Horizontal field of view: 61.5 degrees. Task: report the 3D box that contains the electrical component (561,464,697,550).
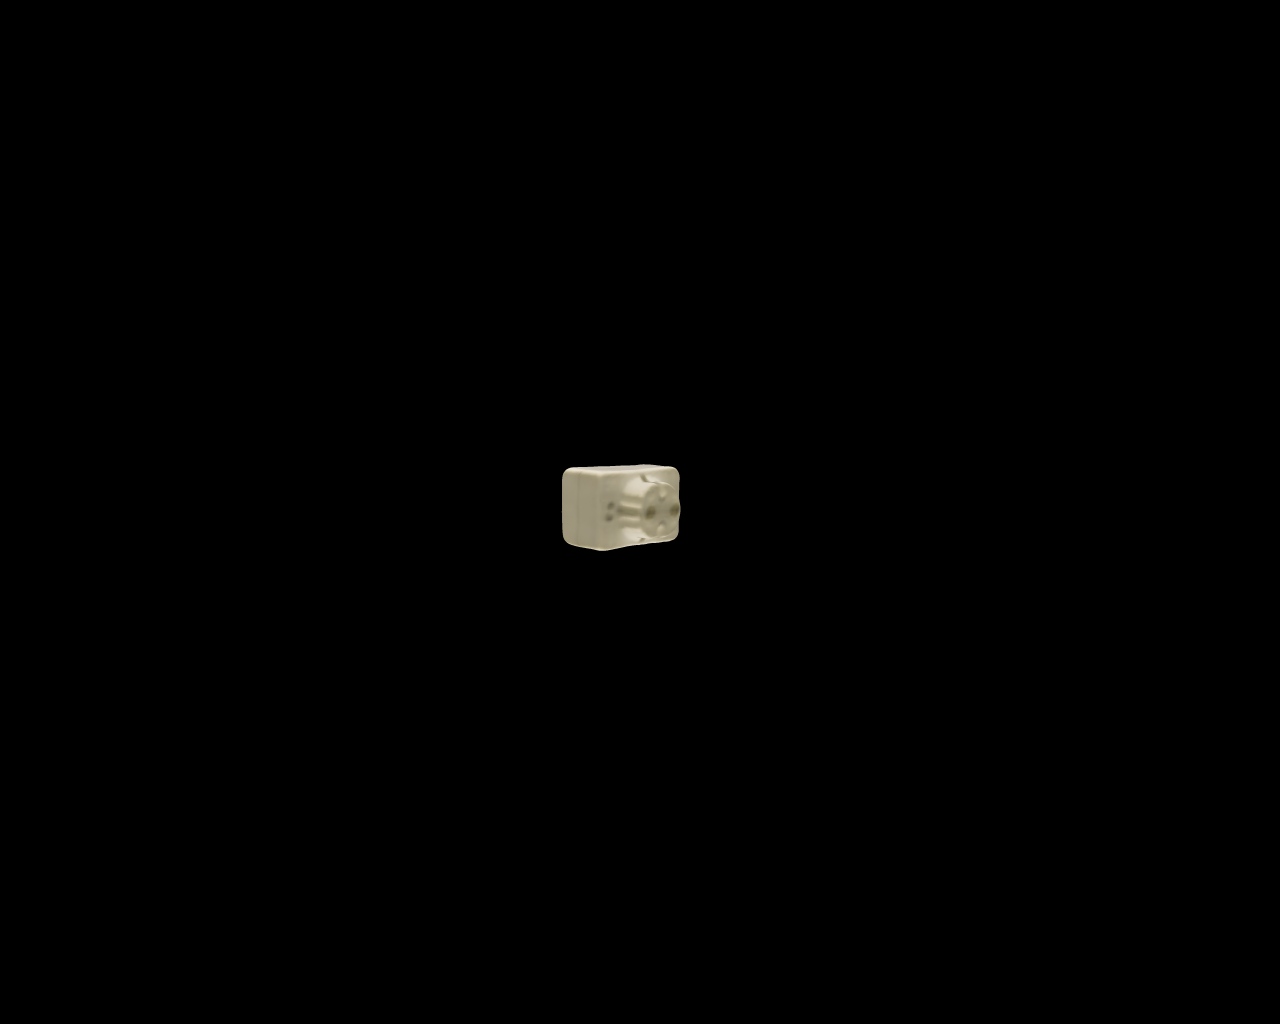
[{"bbox_3d":[0.001,-0.003,0.650,0.066,0.047,0.077,-5,8,-40],"label":"electrical component"}]
